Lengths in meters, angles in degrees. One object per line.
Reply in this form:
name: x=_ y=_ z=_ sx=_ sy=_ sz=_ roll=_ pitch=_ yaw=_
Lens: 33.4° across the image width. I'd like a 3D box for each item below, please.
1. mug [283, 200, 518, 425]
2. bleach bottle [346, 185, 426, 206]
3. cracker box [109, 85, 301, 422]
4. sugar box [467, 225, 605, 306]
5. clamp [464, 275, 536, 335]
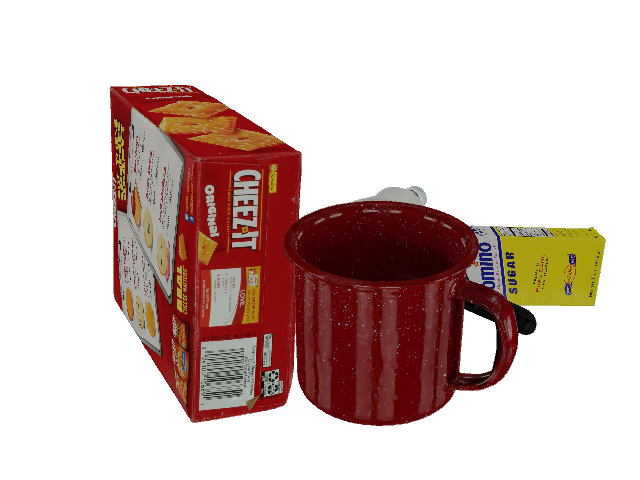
mug: x=0.039 y=0.038 z=0.516 sx=0.117 sy=0.081 sz=0.093 roll=13 pitch=28 yaw=25
bleach bottle: x=0.036 y=-0.006 z=1.254 sx=0.103 sy=0.068 sz=0.250 roll=23 pitch=40 yaw=32
cracker box: x=-0.082 y=-0.004 z=0.702 sx=0.072 sy=0.164 sz=0.214 roll=-5 pitch=20 yaw=-22
sugar box: x=0.251 y=0.032 z=1.300 sx=0.176 sy=0.093 sz=0.048 roll=-1 pitch=21 yaw=-10
clamp: x=0.129 y=0.049 z=1.045 sx=0.120 sy=0.039 sz=0.171 roll=-4 pitch=44 yaw=-26
